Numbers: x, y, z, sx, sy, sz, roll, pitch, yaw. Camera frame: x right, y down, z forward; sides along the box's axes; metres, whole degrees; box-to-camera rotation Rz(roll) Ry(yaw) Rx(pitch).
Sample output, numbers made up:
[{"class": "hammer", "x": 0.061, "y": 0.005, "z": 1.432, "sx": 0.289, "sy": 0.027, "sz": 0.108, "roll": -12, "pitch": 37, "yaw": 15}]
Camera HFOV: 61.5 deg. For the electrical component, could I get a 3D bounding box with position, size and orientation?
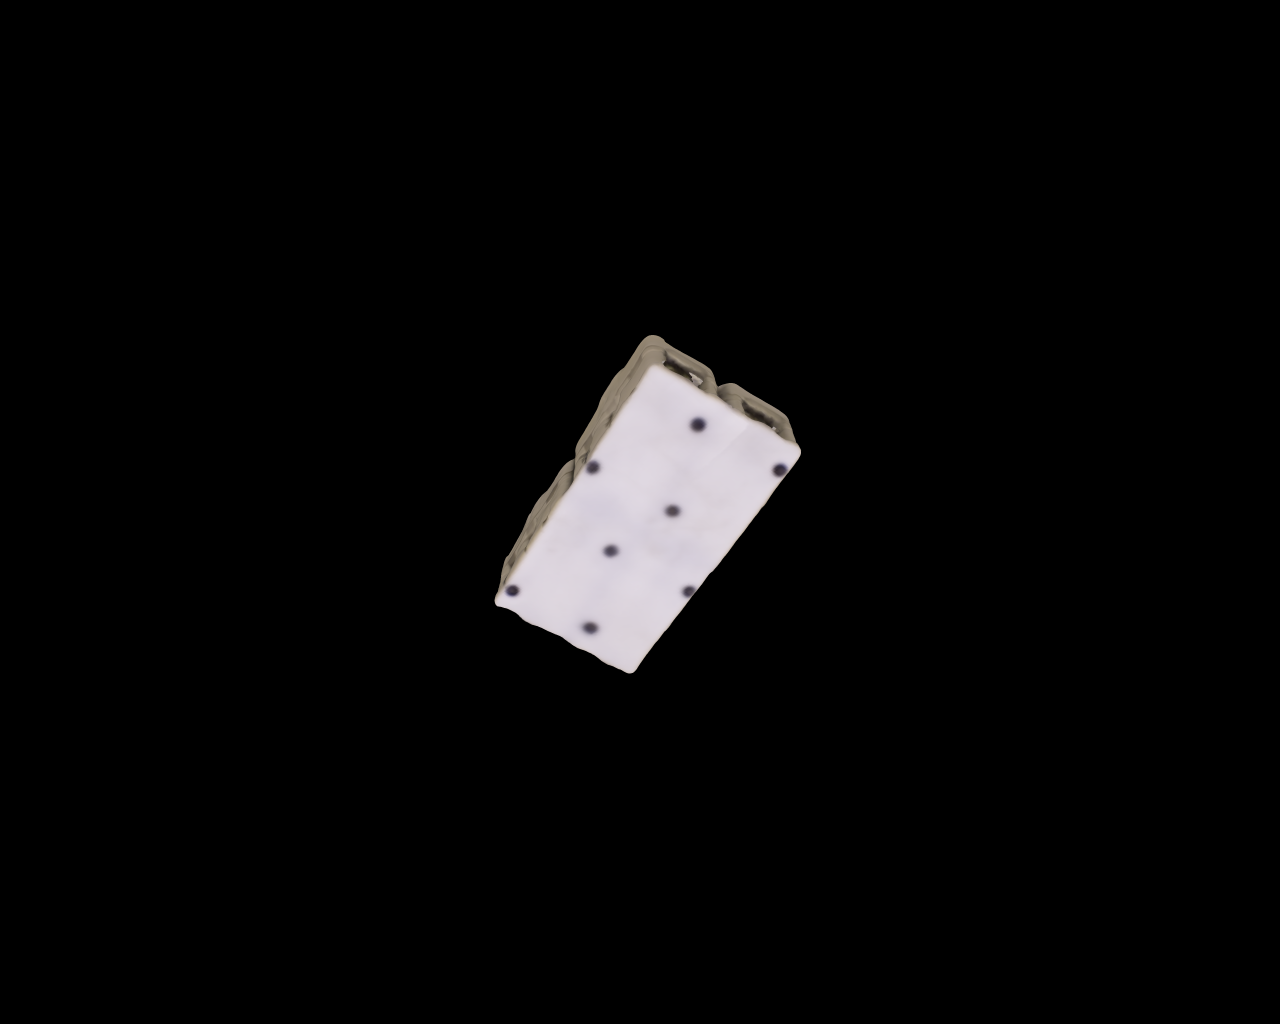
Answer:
[{"class": "electrical component", "x": 0.001, "y": -0.003, "z": 0.650, "sx": 0.105, "sy": 0.186, "sz": 0.060, "roll": 29, "pitch": 24, "yaw": -14}]
